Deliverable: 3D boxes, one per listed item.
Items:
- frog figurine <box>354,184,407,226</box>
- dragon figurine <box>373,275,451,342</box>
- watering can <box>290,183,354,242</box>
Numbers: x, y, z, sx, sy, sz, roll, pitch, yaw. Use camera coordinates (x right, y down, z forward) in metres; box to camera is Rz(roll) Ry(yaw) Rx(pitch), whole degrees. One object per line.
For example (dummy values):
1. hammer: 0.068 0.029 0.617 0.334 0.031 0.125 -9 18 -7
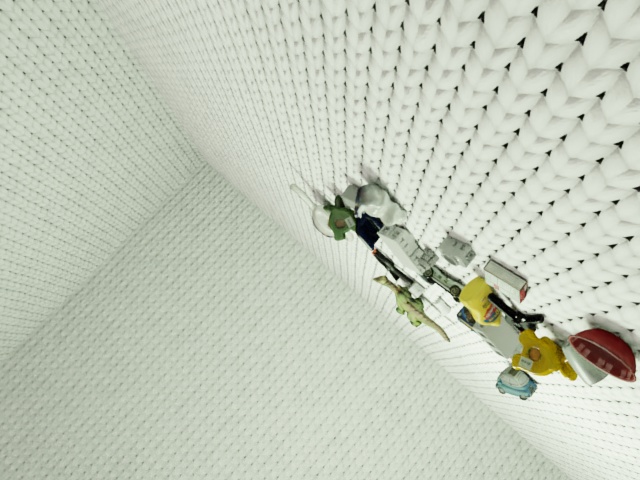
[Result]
1. frog figurine: 0.186 -0.106 1.556 0.159 0.125 0.135 5 155 4
2. dragon figurine: 0.400 0.287 2.244 0.415 0.122 0.239 38 176 27
3. watering can: 0.007 -0.111 2.208 0.348 0.105 0.223 41 171 2
